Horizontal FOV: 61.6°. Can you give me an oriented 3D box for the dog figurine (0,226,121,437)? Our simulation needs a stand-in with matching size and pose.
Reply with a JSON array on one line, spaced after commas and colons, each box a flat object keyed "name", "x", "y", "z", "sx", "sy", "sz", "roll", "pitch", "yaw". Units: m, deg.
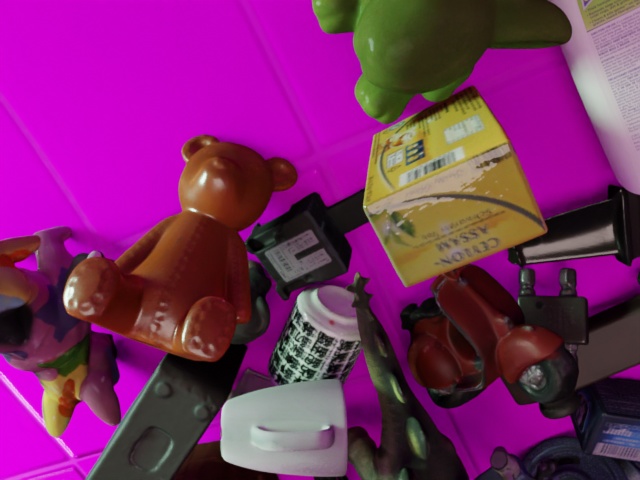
[{"name": "dog figurine", "x": -0.279, "y": 0.102, "z": 0.528, "sx": 0.109, "sy": 0.191, "sz": 0.219, "roll": -16, "pitch": 98, "yaw": 9}]

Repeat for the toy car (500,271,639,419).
[{"name": "toy car", "x": 0.267, "y": 0.095, "z": 0.503, "sx": 0.202, "sy": 0.053, "sz": 0.089, "roll": -33, "pitch": 92, "yaw": 23}]

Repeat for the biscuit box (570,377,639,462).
[{"name": "biscuit box", "x": 0.361, "y": 0.184, "z": 0.528, "sx": 0.203, "sy": 0.063, "sz": 0.059, "roll": 7, "pitch": 118, "yaw": 6}]

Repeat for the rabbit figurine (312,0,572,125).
[{"name": "rabbit figurine", "x": 0.077, "y": -0.135, "z": 0.351, "sx": 0.159, "sy": 0.170, "sz": 0.121, "roll": -13, "pitch": 114, "yaw": 16}]

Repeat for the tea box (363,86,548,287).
[{"name": "tea box", "x": 0.091, "y": -0.048, "z": 0.393, "sx": 0.098, "sy": 0.170, "sz": 0.068, "roll": -23, "pitch": 110, "yaw": 20}]

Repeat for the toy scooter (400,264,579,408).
[{"name": "toy scooter", "x": 0.127, "y": 0.081, "z": 0.483, "sx": 0.135, "sy": 0.075, "sz": 0.184, "roll": 56, "pitch": 151, "yaw": -1}]

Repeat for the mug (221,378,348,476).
[{"name": "mug", "x": -0.031, "y": 0.165, "z": 0.458, "sx": 0.107, "sy": 0.109, "sz": 0.080, "roll": -2, "pitch": 86, "yaw": -1}]

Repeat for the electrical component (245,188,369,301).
[{"name": "electrical component", "x": -0.001, "y": -0.002, "z": 0.500, "sx": 0.119, "sy": 0.048, "sz": 0.074, "roll": -23, "pitch": 112, "yaw": 20}]

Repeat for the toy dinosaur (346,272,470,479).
[{"name": "toy dinosaur", "x": 0.097, "y": 0.238, "z": 0.497, "sx": 0.105, "sy": 0.199, "sz": 0.470, "roll": -24, "pitch": 98, "yaw": -9}]

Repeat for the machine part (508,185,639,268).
[{"name": "machine part", "x": 0.229, "y": -0.007, "z": 0.468, "sx": 0.139, "sy": 0.039, "sz": 0.084, "roll": -10, "pitch": 120, "yaw": 12}]

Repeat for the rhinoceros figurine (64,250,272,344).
[{"name": "rhinoceros figurine", "x": -0.140, "y": 0.054, "z": 0.514, "sx": 0.190, "sy": 0.112, "sz": 0.073, "roll": 16, "pitch": 120, "yaw": -8}]

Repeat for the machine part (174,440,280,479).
[{"name": "machine part", "x": -0.142, "y": 0.361, "z": 0.683, "sx": 0.201, "sy": 0.087, "sz": 0.201, "roll": -15, "pitch": 115, "yaw": 15}]

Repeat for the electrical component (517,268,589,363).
[{"name": "electrical component", "x": 0.207, "y": 0.072, "z": 0.486, "sx": 0.063, "sy": 0.021, "sz": 0.094, "roll": -4, "pitch": 78, "yaw": 31}]

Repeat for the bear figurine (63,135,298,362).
[{"name": "bear figurine", "x": -0.091, "y": -0.008, "z": 0.425, "sx": 0.120, "sy": 0.132, "sz": 0.196, "roll": 22, "pitch": 73, "yaw": -1}]

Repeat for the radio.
[{"name": "radio", "x": -0.168, "y": 0.200, "z": 0.545, "sx": 0.073, "sy": 0.131, "sz": 0.229, "roll": 32, "pitch": 97, "yaw": -5}]

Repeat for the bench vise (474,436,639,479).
[{"name": "bench vise", "x": 0.225, "y": 0.283, "z": 0.556, "sx": 0.223, "sy": 0.129, "sz": 0.240, "roll": -40, "pitch": 122, "yaw": 16}]
